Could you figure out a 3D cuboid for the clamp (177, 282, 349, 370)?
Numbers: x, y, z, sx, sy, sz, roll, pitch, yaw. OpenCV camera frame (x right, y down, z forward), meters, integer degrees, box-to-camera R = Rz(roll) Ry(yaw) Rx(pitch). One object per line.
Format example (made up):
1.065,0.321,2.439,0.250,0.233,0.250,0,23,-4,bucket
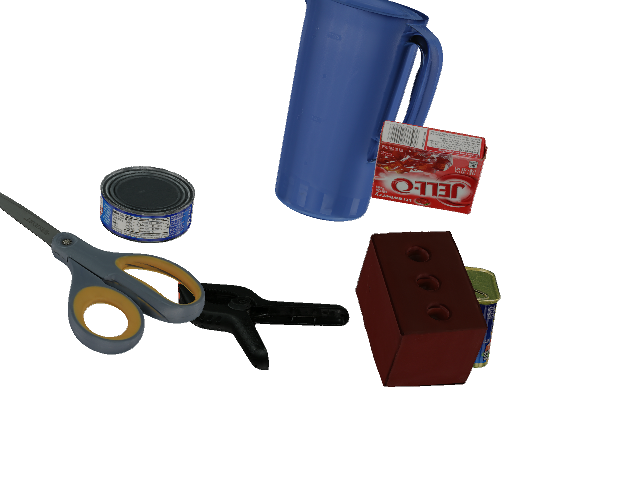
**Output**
-0.094,0.091,1.254,0.210,0.036,0.164,14,23,27,clamp

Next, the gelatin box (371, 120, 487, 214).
0.091,-0.061,0.909,0.089,0.030,0.073,11,-37,4,gelatin box

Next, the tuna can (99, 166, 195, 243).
-0.159,-0.033,0.980,0.086,0.034,0.086,7,31,-5,tuna can

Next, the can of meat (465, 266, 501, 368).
0.167,0.086,1.209,0.057,0.084,0.102,6,19,1,can of meat

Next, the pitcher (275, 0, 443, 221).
0.034,-0.145,1.168,0.145,0.243,0.149,10,20,-9,pitcher

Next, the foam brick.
0.057,0.040,0.629,0.053,0.078,0.051,-2,-42,-16,foam brick

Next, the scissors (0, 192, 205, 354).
-0.174,0.018,0.710,0.202,0.016,0.096,20,41,16,scissors
